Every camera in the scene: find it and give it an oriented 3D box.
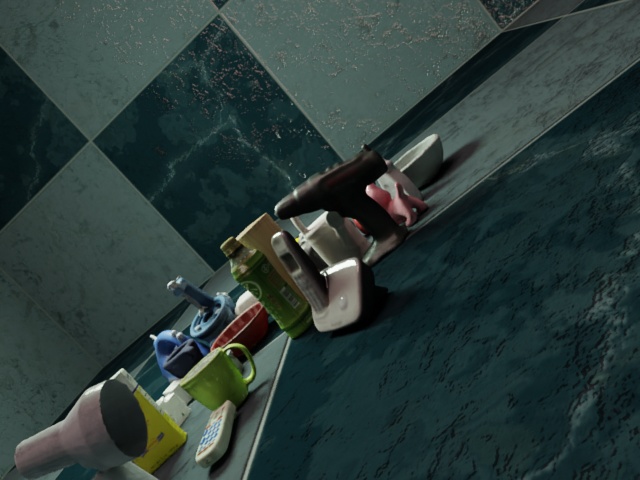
[{"bbox_3d":[0.012,0.005,1.356,0.136,0.101,0.143,-34,12,37],"label":"camera"}]

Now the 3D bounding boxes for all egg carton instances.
[{"bbox_3d":[-0.147,0.149,1.441,0.150,0.069,0.107,-41,9,3],"label":"egg carton"}]

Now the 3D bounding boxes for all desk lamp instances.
[{"bbox_3d":[-0.319,0.336,0.836,0.203,0.213,0.118,-40,10,6],"label":"desk lamp"}]

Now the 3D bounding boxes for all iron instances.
[{"bbox_3d":[-0.351,0.278,1.454,0.119,0.141,0.257,-48,11,-34],"label":"iron"}]

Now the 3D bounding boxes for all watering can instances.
[{"bbox_3d":[0.016,-0.029,1.205,0.172,0.194,0.101,-29,16,52],"label":"watering can"}]

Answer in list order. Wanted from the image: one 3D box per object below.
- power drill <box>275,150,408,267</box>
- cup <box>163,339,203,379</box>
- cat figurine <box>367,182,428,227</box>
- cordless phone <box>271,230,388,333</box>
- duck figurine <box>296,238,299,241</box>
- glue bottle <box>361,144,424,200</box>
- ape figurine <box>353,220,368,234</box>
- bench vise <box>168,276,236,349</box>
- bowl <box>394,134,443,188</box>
[{"bbox_3d":[0.057,-0.053,1.105,0.229,0.208,0.075,-40,10,10],"label":"power drill"},{"bbox_3d":[-0.291,0.287,1.315,0.117,0.095,0.092,-31,14,49],"label":"cup"},{"bbox_3d":[0.137,-0.077,1.175,0.067,0.118,0.127,-48,12,-34],"label":"cat figurine"},{"bbox_3d":[0.003,0.054,0.910,0.147,0.185,0.094,-29,16,52],"label":"cordless phone"},{"bbox_3d":[-0.037,0.034,1.469,0.077,0.086,0.104,-39,10,15],"label":"duck figurine"},{"bbox_3d":[0.149,-0.142,1.251,0.037,0.173,0.078,-46,11,-23],"label":"glue bottle"},{"bbox_3d":[0.101,-0.064,1.340,0.078,0.092,0.076,-45,10,-19],"label":"ape figurine"},{"bbox_3d":[-0.293,0.174,1.451,0.121,0.220,0.207,-42,10,-2],"label":"bench vise"},{"bbox_3d":[0.231,-0.168,1.345,0.167,0.075,0.167,-40,9,9],"label":"bowl"}]
